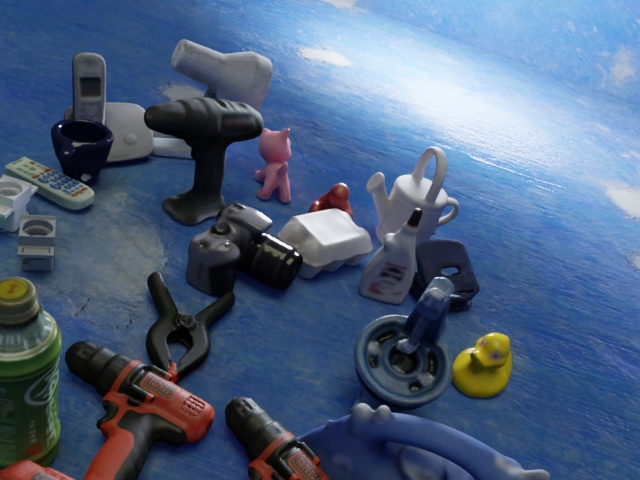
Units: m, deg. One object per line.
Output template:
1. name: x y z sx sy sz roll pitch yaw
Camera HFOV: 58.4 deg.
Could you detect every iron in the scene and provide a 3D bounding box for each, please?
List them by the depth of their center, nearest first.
1. iron: 0.100 0.236 0.603 0.258 0.141 0.119 23 35 6

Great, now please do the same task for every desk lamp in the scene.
1. desk lamp: -0.208 -0.263 1.079 0.204 0.213 0.117 1 38 -25

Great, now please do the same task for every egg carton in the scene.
1. egg carton: 0.009 0.003 0.943 0.151 0.069 0.107 -15 47 -39

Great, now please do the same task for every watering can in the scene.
1. watering can: 0.168 -0.075 1.016 0.173 0.194 0.100 -6 41 -31

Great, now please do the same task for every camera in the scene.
1. camera: -0.102 0.019 0.842 0.136 0.101 0.143 27 35 12

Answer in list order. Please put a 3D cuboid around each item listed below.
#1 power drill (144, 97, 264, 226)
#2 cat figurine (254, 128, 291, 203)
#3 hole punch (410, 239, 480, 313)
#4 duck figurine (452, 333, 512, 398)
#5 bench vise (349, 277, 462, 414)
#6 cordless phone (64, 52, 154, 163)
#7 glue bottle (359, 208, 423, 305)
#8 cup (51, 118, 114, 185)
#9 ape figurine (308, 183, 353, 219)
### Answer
1. power drill: -0.190 -0.132 0.913 0.075 0.208 0.230 34 37 22
2. cat figurine: -0.081 -0.151 1.070 0.067 0.118 0.127 4 37 -20
3. hole punch: 0.206 0.059 0.941 0.109 0.091 0.101 -3 40 -29
4. duck figurine: 0.241 0.168 0.813 0.105 0.086 0.077 -11 45 -36
5. bench vise: 0.113 0.111 0.712 0.121 0.220 0.207 19 34 0
6. cordless phone: -0.359 -0.227 0.983 0.148 0.185 0.094 -15 47 -39
7. glue bottle: 0.120 0.022 0.878 0.078 0.173 0.037 12 35 -9
8. cup: -0.384 -0.128 0.915 0.092 0.095 0.117 14 35 -7
9. ape figurine: 0.024 -0.060 1.018 0.077 0.092 0.076 22 35 5
